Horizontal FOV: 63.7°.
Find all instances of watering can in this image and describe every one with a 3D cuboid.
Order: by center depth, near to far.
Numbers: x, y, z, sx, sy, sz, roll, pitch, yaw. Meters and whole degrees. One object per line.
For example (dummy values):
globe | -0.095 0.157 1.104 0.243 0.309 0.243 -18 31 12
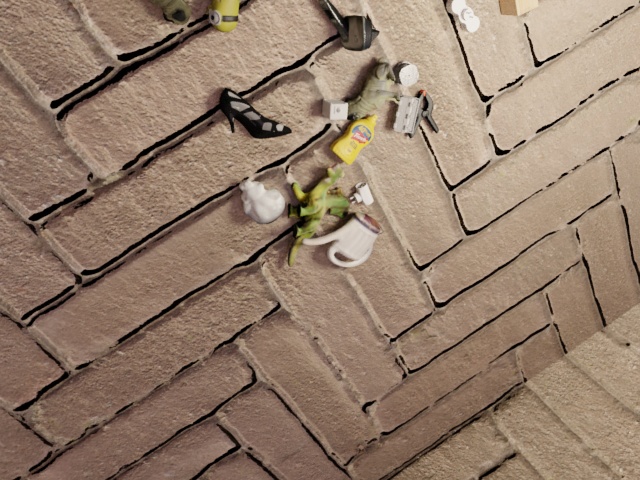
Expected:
watering can | 0.099 -0.008 1.882 0.344 0.106 0.223 27 104 -47

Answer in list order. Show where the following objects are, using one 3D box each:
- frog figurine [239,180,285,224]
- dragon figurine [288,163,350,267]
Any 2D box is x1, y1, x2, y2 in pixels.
frog figurine | -0.197 -0.135 1.726 0.137 0.126 0.156 -20 133 11
dragon figurine | 0.006 -0.093 1.839 0.244 0.124 0.401 -8 125 -26
